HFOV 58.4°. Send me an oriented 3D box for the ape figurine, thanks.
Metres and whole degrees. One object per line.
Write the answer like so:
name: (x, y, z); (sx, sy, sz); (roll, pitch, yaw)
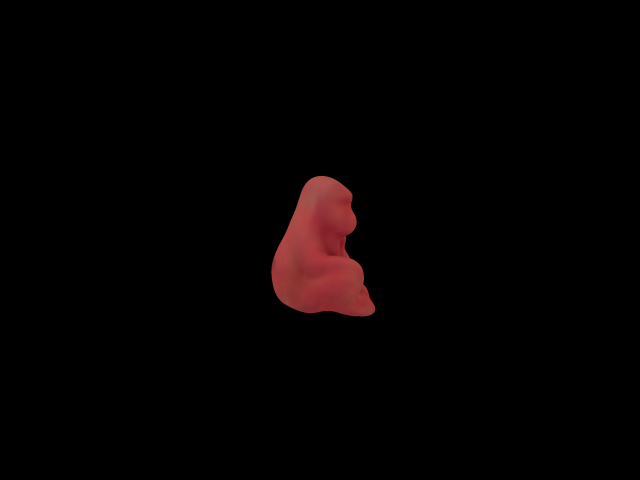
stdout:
ape figurine: (0.004, 0.001, 0.400); (0.076, 0.092, 0.078); (4, 19, 12)
